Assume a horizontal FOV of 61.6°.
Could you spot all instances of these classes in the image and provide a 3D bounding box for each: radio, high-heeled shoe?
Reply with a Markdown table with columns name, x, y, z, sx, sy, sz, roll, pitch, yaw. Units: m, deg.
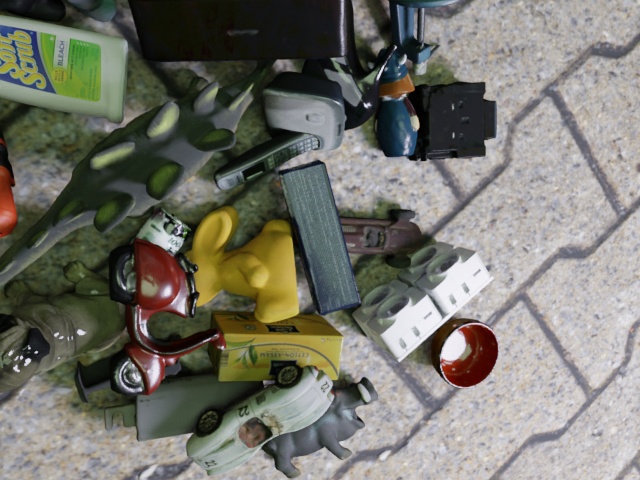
| name | x | y | z | sx | sy | sz | roll | pitch | yaw |
| --- | --- | --- | --- | --- | --- | --- | --- | --- | --- |
| radio | -0.082 | -0.262 | 0.608 | 0.230 | 0.131 | 0.073 | 0 | 134 | 1 |
| high-heeled shoe | -0.008 | -0.269 | 0.733 | 0.249 | 0.086 | 0.145 | 42 | 121 | 0 |

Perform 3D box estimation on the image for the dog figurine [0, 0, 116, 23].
| name | x | y | z | sx | sy | sz | roll | pitch | yaw |
| --- | --- | --- | --- | --- | --- | --- | --- | --- | --- |
| dog figurine | -0.272 | -0.301 | 0.535 | 0.191 | 0.219 | 0.108 | -5 | 97 | -20 |

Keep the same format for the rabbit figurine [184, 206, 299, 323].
| name | x | y | z | sx | sy | sz | roll | pitch | yaw |
| --- | --- | --- | --- | --- | --- | --- | --- | --- | --- |
| rabbit figurine | -0.118 | 0.038 | 0.705 | 0.173 | 0.122 | 0.162 | -9 | 100 | 1 |

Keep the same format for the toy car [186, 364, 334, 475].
| name | x | y | z | sx | sy | sz | roll | pitch | yaw |
| --- | --- | --- | --- | --- | --- | --- | --- | --- | --- |
| toy car | -0.074 | 0.229 | 0.690 | 0.202 | 0.056 | 0.073 | -29 | 124 | -1 |

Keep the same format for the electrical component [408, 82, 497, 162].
| name | x | y | z | sx | sy | sz | roll | pitch | yaw |
| --- | --- | --- | --- | --- | --- | --- | --- | --- | --- |
| electrical component | 0.202 | -0.179 | 0.812 | 0.134 | 0.058 | 0.114 | -9 | 104 | -18 |

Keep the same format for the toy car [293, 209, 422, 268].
| name | x | y | z | sx | sy | sz | roll | pitch | yaw |
| --- | --- | --- | --- | --- | --- | --- | --- | --- | --- |
| toy car | 0.060 | -0.006 | 0.793 | 0.202 | 0.053 | 0.089 | 4 | 100 | -21 |

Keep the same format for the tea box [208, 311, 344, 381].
| name | x | y | z | sx | sy | sz | roll | pitch | yaw |
| --- | --- | --- | --- | --- | --- | --- | --- | --- | --- |
| tea box | -0.064 | 0.146 | 0.748 | 0.169 | 0.098 | 0.068 | 6 | 98 | -22 |

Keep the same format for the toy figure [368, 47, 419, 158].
| name | x | y | z | sx | sy | sz | roll | pitch | yaw |
| --- | --- | --- | --- | --- | --- | --- | --- | --- | --- |
| toy figure | 0.106 | -0.197 | 0.772 | 0.064 | 0.058 | 0.154 | -6 | 105 | 4 |

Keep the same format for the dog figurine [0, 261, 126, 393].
| name | x | y | z | sx | sy | sz | roll | pitch | yaw |
| --- | --- | --- | --- | --- | --- | --- | --- | --- | --- |
| dog figurine | -0.290 | 0.105 | 0.609 | 0.172 | 0.191 | 0.121 | -19 | 105 | -18 |

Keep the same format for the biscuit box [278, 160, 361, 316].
| name | x | y | z | sx | sy | sz | roll | pitch | yaw |
| --- | --- | --- | --- | --- | --- | --- | --- | --- | --- |
| biscuit box | -0.001 | -0.002 | 0.722 | 0.063 | 0.059 | 0.202 | -15 | 102 | -5 |

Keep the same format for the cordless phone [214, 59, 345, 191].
| name | x | y | z | sx | sy | sz | roll | pitch | yaw |
| --- | --- | --- | --- | --- | --- | --- | --- | --- | --- |
| cordless phone | -0.062 | -0.135 | 0.681 | 0.184 | 0.146 | 0.089 | -31 | 78 | -8 |

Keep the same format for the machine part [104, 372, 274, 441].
| name | x | y | z | sx | sy | sz | roll | pitch | yaw |
| --- | --- | --- | --- | --- | --- | --- | --- | --- | --- |
| machine part | -0.164 | 0.221 | 0.734 | 0.243 | 0.079 | 0.079 | -2 | 99 | -19 |

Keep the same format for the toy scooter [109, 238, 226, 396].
| name | x | y | z | sx | sy | sz | roll | pitch | yaw |
| --- | --- | --- | --- | --- | --- | --- | --- | --- | --- |
| toy scooter | -0.180 | 0.088 | 0.640 | 0.135 | 0.075 | 0.183 | -1 | 88 | -23 |

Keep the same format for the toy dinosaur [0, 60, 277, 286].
| name | x | y | z | sx | sy | sz | roll | pitch | yaw |
| --- | --- | --- | --- | --- | --- | --- | --- | --- | --- |
| toy dinosaur | -0.209 | -0.080 | 0.605 | 0.471 | 0.199 | 0.105 | -45 | 107 | -10 |

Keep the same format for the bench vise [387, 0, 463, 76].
| name | x | y | z | sx | sy | sz | roll | pitch | yaw |
| --- | --- | --- | --- | --- | --- | --- | --- | --- | --- |
| bench vise | 0.115 | -0.337 | 0.710 | 0.129 | 0.224 | 0.240 | -41 | 144 | -26 |

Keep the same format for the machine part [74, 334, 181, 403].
| name | x | y | z | sx | sy | sz | roll | pitch | yaw |
| --- | --- | --- | --- | --- | --- | --- | --- | --- | --- |
| machine part | -0.249 | 0.166 | 0.701 | 0.139 | 0.084 | 0.039 | -16 | 123 | -6 |

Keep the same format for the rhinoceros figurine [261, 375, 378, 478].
| name | x | y | z | sx | sy | sz | roll | pitch | yaw |
| --- | --- | --- | --- | --- | --- | --- | --- | --- | --- |
| rhinoceros figurine | 0.000 | 0.272 | 0.810 | 0.190 | 0.073 | 0.112 | -23 | 95 | -13 |
